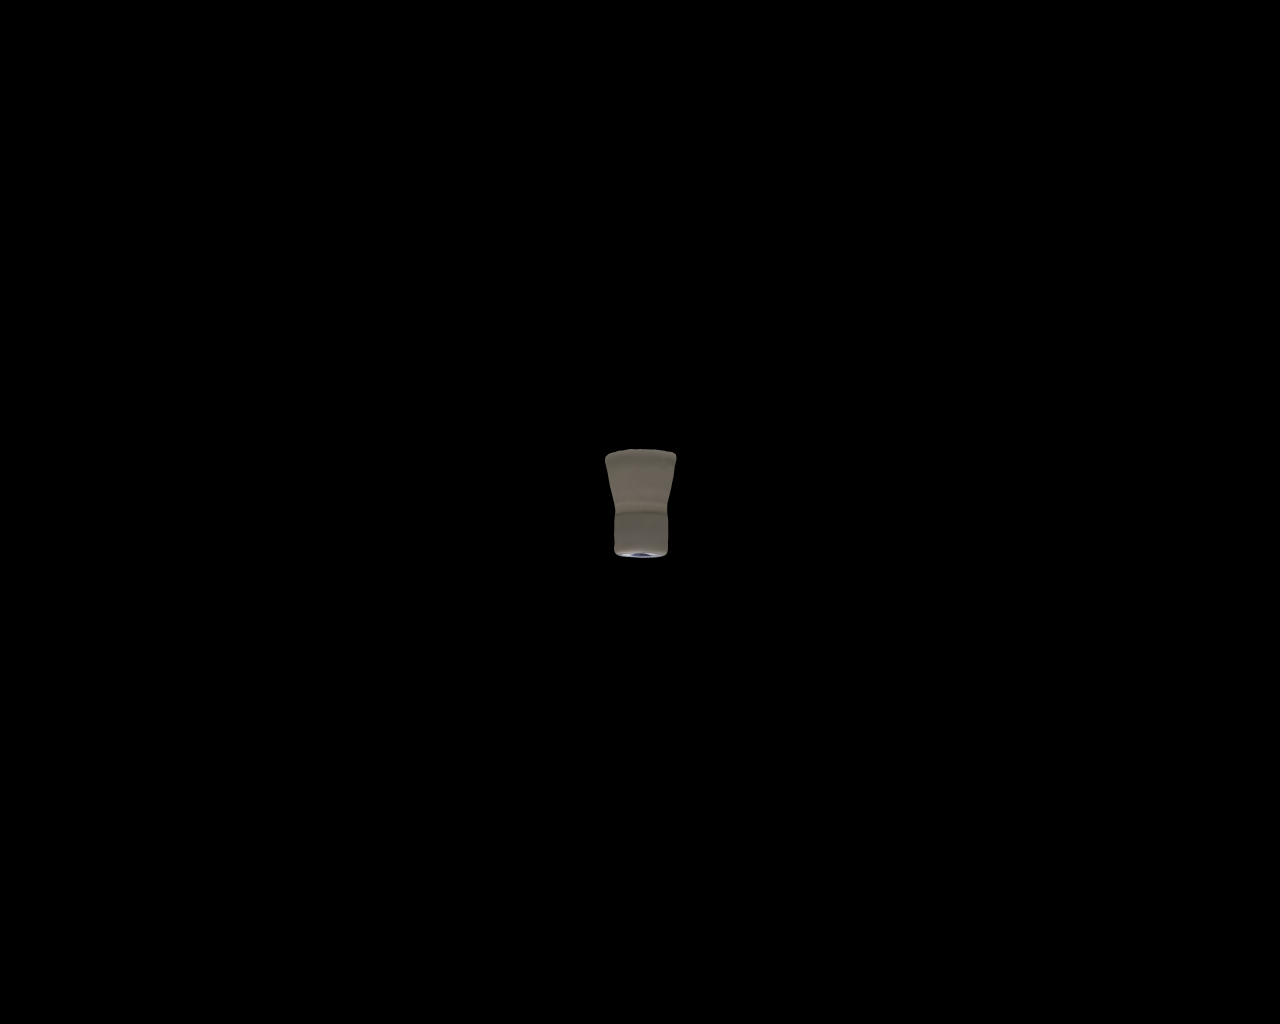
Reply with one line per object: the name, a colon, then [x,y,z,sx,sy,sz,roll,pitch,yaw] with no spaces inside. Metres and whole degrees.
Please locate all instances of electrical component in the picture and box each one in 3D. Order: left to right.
electrical component: [0.001,-0.003,0.650,0.044,0.065,0.044,0,-9,0]
